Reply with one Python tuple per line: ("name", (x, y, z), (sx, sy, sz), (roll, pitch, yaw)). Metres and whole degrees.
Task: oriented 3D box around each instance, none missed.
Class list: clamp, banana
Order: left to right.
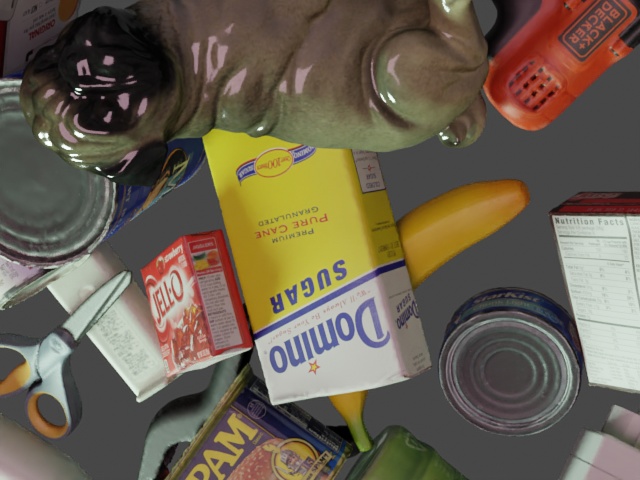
("clamp", (-0.065, 0.119, 0.710), (0.172, 0.039, 0.120), (-29, 89, 21))
("banana", (0.049, 0.033, 0.642), (0.070, 0.037, 0.198), (32, 113, 9))

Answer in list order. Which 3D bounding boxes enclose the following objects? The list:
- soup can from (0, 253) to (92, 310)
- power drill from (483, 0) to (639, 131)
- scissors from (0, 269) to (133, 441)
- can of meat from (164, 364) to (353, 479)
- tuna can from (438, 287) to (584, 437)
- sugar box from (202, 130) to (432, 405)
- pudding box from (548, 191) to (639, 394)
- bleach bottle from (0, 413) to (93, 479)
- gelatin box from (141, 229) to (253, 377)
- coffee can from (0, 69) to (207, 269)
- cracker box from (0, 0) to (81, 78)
("soup can", (-0.195, -0.017, 0.655), (0.069, 0.068, 0.102), (-33, 89, 24))
("power drill", (0.108, -0.175, 0.536), (0.187, 0.057, 0.185), (44, 110, -1))
("scissors", (-0.163, 0.083, 0.710), (0.202, 0.016, 0.096), (-21, 109, 39))
("can of meat", (-0.041, 0.143, 0.655), (0.084, 0.057, 0.102), (35, 100, 2))
("tuna can", (0.114, 0.074, 0.640), (0.086, 0.033, 0.086), (5, 111, 14))
("sugar box", (-0.004, 0.001, 0.615), (0.093, 0.048, 0.176), (-16, 87, 30))
("pudding box", (0.180, 0.030, 0.580), (0.090, 0.039, 0.113), (4, 114, 52))
("bleach bottle", (-0.226, 0.172, 0.765), (0.251, 0.068, 0.103), (23, 117, 5))
("gelatin box", (-0.078, 0.040, 0.650), (0.089, 0.030, 0.073), (-29, 74, 61))
("coffee can", (-0.131, -0.056, 0.607), (0.103, 0.140, 0.103), (6, 111, 15))
("cracker box", (-0.186, -0.174, 0.567), (0.072, 0.164, 0.214), (23, 114, 10))
